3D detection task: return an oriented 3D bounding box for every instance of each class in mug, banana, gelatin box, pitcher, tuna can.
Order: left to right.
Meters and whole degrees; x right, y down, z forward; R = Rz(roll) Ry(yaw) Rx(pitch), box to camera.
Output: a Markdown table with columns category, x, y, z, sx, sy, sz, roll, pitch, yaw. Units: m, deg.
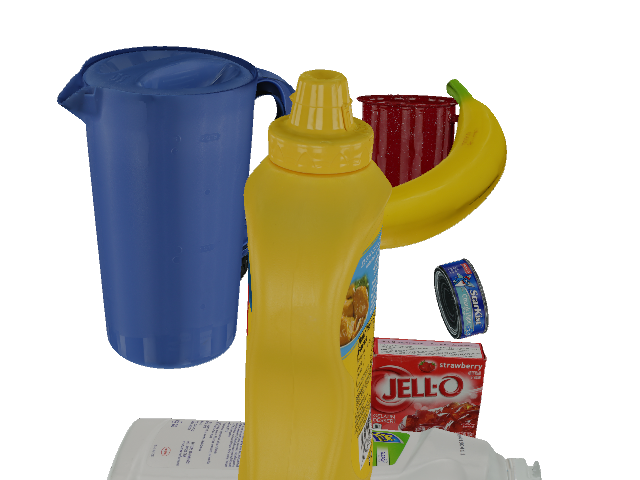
| category | x | y | z | sx | sy | sz | roll | pitch | yaw |
| --- | --- | --- | --- | --- | --- | --- | --- | --- | --- |
| pitcher | -0.108 | -0.026 | 0.850 | 0.149 | 0.243 | 0.144 | 12 | 27 | 19 |
| mug | 0.089 | -0.085 | 0.947 | 0.117 | 0.081 | 0.093 | 6 | 13 | 22 |
| gelatin box | 0.081 | 0.116 | 0.836 | 0.089 | 0.073 | 0.030 | 3 | 24 | -1 |
| banana | 0.074 | -0.040 | 0.685 | 0.070 | 0.037 | 0.197 | 23 | 42 | 18 |
| tuna can | 0.154 | 0.065 | 1.180 | 0.033 | 0.086 | 0.086 | -14 | 2 | -8 |

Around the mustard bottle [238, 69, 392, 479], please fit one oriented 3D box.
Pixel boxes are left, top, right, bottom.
| category | x | y | z | sx | sy | sz | roll | pitch | yaw |
| --- | --- | --- | --- | --- | --- | --- | --- | --- | --- |
| mustard bottle | -0.003 | 0.025 | 0.440 | 0.058 | 0.192 | 0.096 | 8 | 25 | 10 |

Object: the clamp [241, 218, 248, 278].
| category | x | y | z | sx | sy | sz | roll | pitch | yaw |
| --- | --- | --- | --- | --- | --- | --- | --- | --- | --- |
| clamp | -0.116 | -0.006 | 1.061 | 0.165 | 0.036 | 0.209 | 20 | 39 | 14 |

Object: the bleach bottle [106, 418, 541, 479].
| category | x | y | z | sx | sy | sz | roll | pitch | yaw |
| --- | --- | --- | --- | --- | --- | --- | --- | --- | --- |
| bleach bottle | 0.006 | 0.149 | 0.640 | 0.251 | 0.068 | 0.102 | 0 | 17 | 2 |
